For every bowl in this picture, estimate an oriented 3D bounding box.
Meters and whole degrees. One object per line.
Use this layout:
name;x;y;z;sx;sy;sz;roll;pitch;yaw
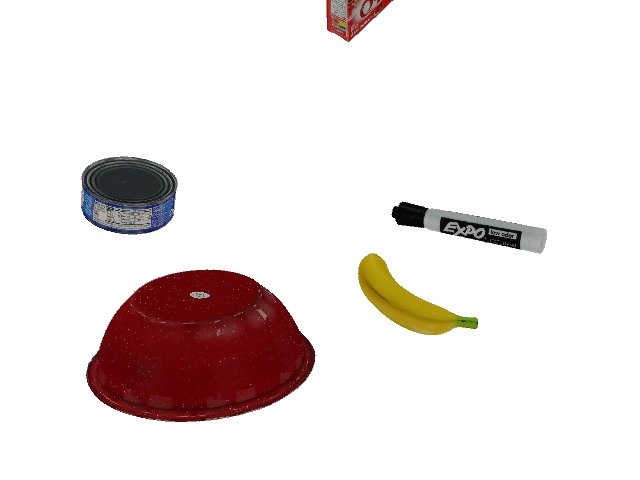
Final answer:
bowl;-0.084;0.063;0.747;0.162;0.055;0.162;-2;21;0

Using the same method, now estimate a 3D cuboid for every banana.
banana;0.086;0.061;1.178;0.069;0.037;0.198;4;20;-35

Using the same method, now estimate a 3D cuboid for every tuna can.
tuna can;-0.174;-0.041;0.969;0.086;0.034;0.086;7;32;-5

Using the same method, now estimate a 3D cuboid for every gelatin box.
gelatin box;0.042;-0.235;0.962;0.030;0.089;0.073;32;-30;22

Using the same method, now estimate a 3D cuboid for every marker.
marker;0.112;-0.011;0.816;0.121;0.020;0.020;12;5;24
